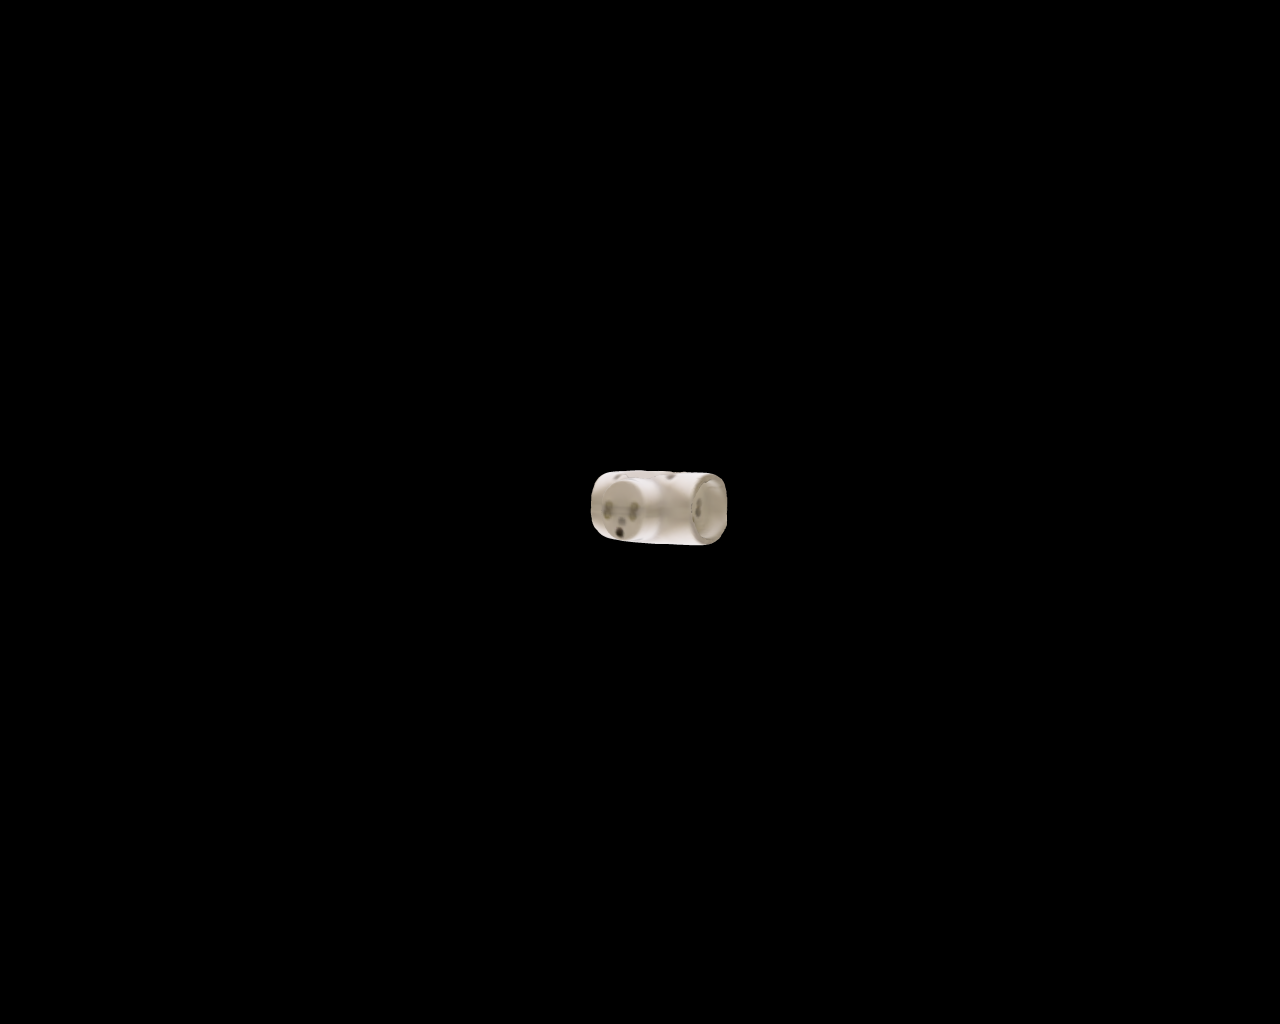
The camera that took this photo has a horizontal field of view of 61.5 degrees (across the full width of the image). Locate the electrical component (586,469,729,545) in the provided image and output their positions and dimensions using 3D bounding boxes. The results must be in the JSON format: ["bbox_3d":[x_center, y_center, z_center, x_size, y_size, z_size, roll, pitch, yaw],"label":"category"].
[{"bbox_3d":[0.001,-0.003,0.650,0.077,0.044,0.079,3,5,37],"label":"electrical component"}]
